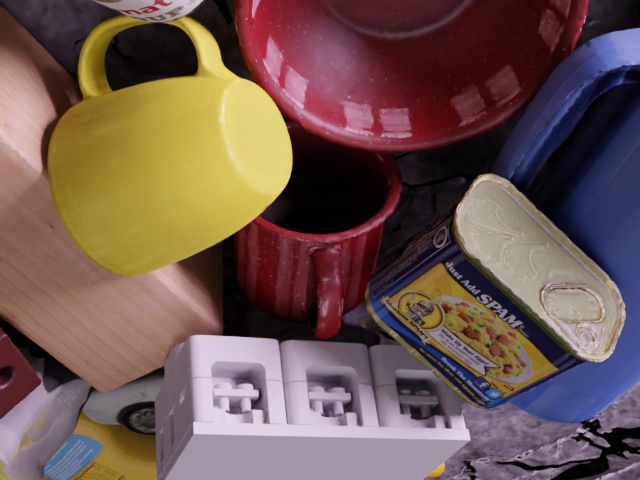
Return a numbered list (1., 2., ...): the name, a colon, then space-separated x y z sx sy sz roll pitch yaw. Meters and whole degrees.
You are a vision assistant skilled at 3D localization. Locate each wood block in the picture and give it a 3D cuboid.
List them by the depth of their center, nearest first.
1. wood block: -0.146 -0.019 0.562 0.090 0.091 0.206 -27 130 20

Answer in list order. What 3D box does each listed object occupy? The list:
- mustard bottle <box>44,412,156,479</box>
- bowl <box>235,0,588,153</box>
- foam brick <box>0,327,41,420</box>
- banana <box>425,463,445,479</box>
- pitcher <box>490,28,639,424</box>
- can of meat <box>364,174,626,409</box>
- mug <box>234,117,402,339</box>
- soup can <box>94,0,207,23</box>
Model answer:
1. mustard bottle: -0.170 0.142 0.738 0.191 0.058 0.096 32 128 -30
2. bowl: 0.041 -0.119 0.504 0.162 0.055 0.162 -2 134 -2
3. foam brick: -0.198 0.075 0.565 0.078 0.051 0.053 -43 145 -21
4. banana: 0.035 0.118 0.744 0.070 0.037 0.197 -13 133 10
5. pitcher: 0.166 -0.009 0.574 0.149 0.144 0.243 41 132 10
6. can of meat: 0.084 0.030 0.533 0.102 0.057 0.084 42 137 -6
7. mug: -0.004 0.001 0.578 0.093 0.117 0.081 -6 140 -11
8. soup can: -0.088 -0.133 0.438 0.069 0.068 0.102 -24 170 18
